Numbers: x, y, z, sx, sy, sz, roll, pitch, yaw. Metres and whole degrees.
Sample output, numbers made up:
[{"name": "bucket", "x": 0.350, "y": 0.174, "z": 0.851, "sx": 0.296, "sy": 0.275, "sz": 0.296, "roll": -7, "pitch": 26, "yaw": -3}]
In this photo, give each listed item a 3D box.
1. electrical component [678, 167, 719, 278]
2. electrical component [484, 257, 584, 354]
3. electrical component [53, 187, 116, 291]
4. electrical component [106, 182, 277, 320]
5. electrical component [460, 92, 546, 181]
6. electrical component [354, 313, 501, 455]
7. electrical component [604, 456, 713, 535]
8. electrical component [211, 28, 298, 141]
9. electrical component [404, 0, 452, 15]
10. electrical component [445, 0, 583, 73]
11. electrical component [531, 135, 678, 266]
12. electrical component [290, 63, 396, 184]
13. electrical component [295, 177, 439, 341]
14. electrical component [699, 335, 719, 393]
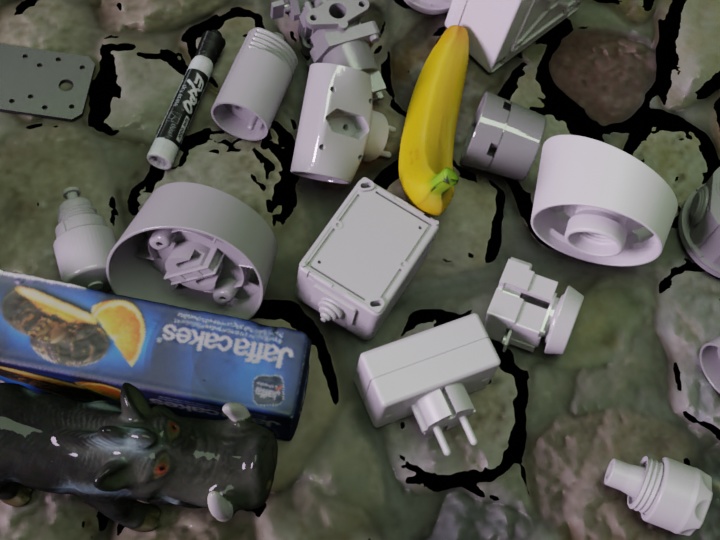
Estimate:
[{"name": "electrical component", "x": 0.274, "y": -0.036, "z": 0.767, "sx": 0.080, "sy": 0.051, "sz": 0.080, "roll": 3, "pitch": 64, "yaw": -5}, {"name": "electrical component", "x": 0.117, "y": 0.028, "z": 0.723, "sx": 0.055, "sy": 0.048, "sz": 0.066, "roll": 20, "pitch": 64, "yaw": 12}, {"name": "electrical component", "x": -0.184, "y": -0.019, "z": 0.714, "sx": 0.040, "sy": 0.040, "sz": 0.078, "roll": -15, "pitch": 67, "yaw": -13}, {"name": "electrical component", "x": -0.105, "y": -0.007, "z": 0.688, "sx": 0.099, "sy": 0.099, "sz": 0.064, "roll": 19, "pitch": 57, "yaw": 3}, {"name": "electrical component", "x": 0.104, "y": -0.095, "z": 0.776, "sx": 0.047, "sy": 0.055, "sz": 0.055, "roll": 19, "pitch": 64, "yaw": -1}, {"name": "electrical component", "x": 0.050, "y": 0.081, "z": 0.689, "sx": 0.083, "sy": 0.047, "sz": 0.075, "roll": -18, "pitch": 68, "yaw": -14}, {"name": "electrical component", "x": 0.187, "y": 0.138, "z": 0.679, "sx": 0.062, "sy": 0.043, "sz": 0.043, "roll": 20, "pitch": 64, "yaw": 5}, {"name": "electrical component", "x": -0.073, "y": -0.139, "z": 0.783, "sx": 0.043, "sy": 0.043, "sz": 0.081, "roll": 19, "pitch": 64, "yaw": 3}, {"name": "electrical component", "x": 0.059, "y": -0.237, "z": 0.836, "sx": 0.058, "sy": 0.057, "sz": 0.078, "roll": 3, "pitch": 64, "yaw": -5}, {"name": "electrical component", "x": 0.128, "y": -0.219, "z": 0.807, "sx": 0.109, "sy": 0.108, "sz": 0.056, "roll": -38, "pitch": 77, "yaw": -21}, {"name": "electrical component", "x": 0.166, "y": -0.046, "z": 0.737, "sx": 0.099, "sy": 0.099, "sz": 0.064, "roll": 18, "pitch": 70, "yaw": 2}, {"name": "electrical component", "x": -0.007, "y": -0.099, "z": 0.766, "sx": 0.079, "sy": 0.043, "sz": 0.077, "roll": 11, "pitch": 89, "yaw": -37}, {"name": "electrical component", "x": 0.000, "y": 0.000, "z": 0.714, "sx": 0.062, "sy": 0.061, "sz": 0.096, "roll": 32, "pitch": 66, "yaw": 7}, {"name": "electrical component", "x": 0.284, "y": 0.067, "z": 0.724, "sx": 0.077, "sy": 0.043, "sz": 0.079, "roll": -26, "pitch": 70, "yaw": -17}]
